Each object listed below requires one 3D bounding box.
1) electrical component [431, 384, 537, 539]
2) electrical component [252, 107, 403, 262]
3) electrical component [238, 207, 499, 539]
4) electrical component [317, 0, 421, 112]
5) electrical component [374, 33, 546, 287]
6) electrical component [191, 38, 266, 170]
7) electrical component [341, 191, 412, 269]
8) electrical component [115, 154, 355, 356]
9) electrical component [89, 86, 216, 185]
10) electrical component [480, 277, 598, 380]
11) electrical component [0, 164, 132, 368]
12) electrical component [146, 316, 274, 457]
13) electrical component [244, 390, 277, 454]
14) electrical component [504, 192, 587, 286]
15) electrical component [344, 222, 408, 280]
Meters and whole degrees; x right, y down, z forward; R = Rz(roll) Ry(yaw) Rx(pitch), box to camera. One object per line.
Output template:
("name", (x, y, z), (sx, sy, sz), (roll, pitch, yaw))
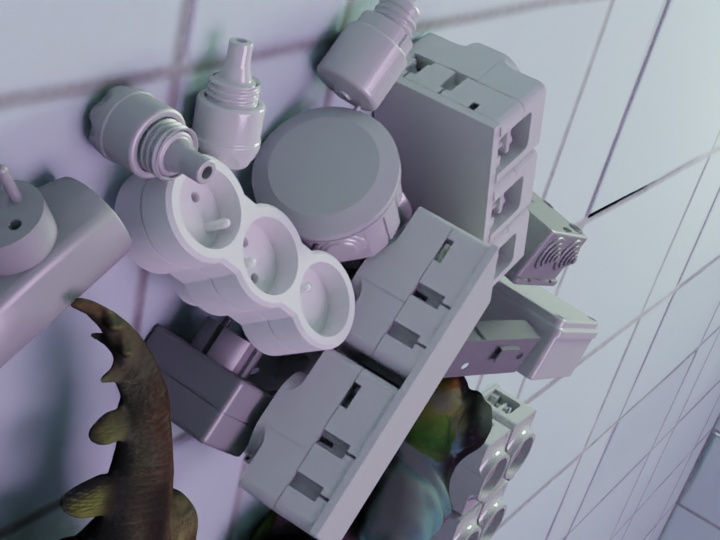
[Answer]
("electrical component", (0.113, 0.224, 1.113), (0.105, 0.060, 0.186), (-23, 136, -50))
("electrical component", (-0.016, -0.045, 0.591), (0.080, 0.080, 0.051), (-52, 158, -15))
("electrical component", (0.006, 0.064, 0.633), (0.186, 0.060, 0.105), (-56, 167, -14))
("electrical component", (0.009, -0.124, 0.595), (0.078, 0.040, 0.040), (-56, 153, -8))
("electrical component", (0.062, -0.066, 0.692), (0.062, 0.089, 0.150), (-42, 149, -31))
("electrical component", (-0.062, -0.081, 0.521), (0.035, 0.035, 0.061), (-23, 134, -50))
("electrical component", (-0.004, -0.034, 0.649), (0.047, 0.055, 0.055), (-47, 151, -16))
("electrical component", (-0.072, -0.002, 0.548), (0.138, 0.074, 0.052), (41, 53, -39))
("electrical component", (-0.089, -0.055, 0.471), (0.035, 0.061, 0.035), (-41, 148, -33))
("electrical component", (0.130, 0.041, 0.900), (0.109, 0.109, 0.056), (7, 114, -62))
("electrical component", (-0.142, -0.010, 0.445), (0.077, 0.043, 0.079), (-46, 151, -25))
("electrical component", (-0.079, 0.051, 0.594), (0.076, 0.066, 0.047), (-57, 153, -6))
("electrical component", (-0.052, 0.094, 0.713), (0.078, 0.040, 0.040), (-37, 146, -37))
("electrical component", (0.115, -0.034, 0.809), (0.048, 0.100, 0.100), (-53, 156, 17))
("electrical component", (0.000, 0.000, 0.706), (0.081, 0.042, 0.063), (-55, 157, -9))
